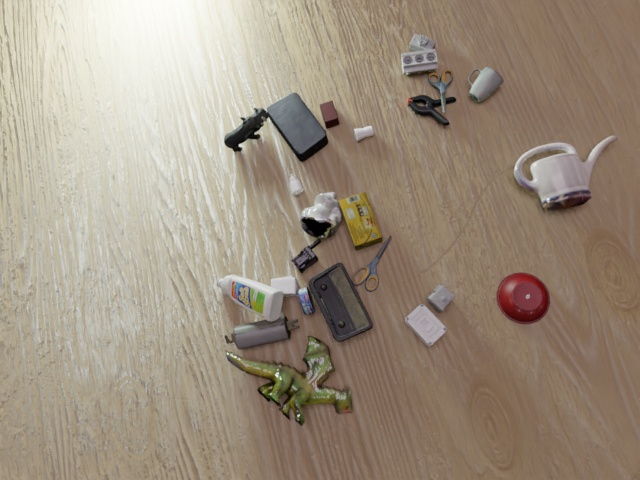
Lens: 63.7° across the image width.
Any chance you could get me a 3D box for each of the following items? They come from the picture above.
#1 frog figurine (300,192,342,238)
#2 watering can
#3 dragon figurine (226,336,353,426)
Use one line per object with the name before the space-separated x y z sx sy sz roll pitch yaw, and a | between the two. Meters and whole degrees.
frog figurine | 0.005 -0.087 1.736 0.137 0.120 0.163 -6 38 14
watering can | 0.810 -0.217 1.658 0.347 0.103 0.227 -12 74 4
dragon figurine | -0.072 0.408 1.595 0.413 0.120 0.246 40 70 12
